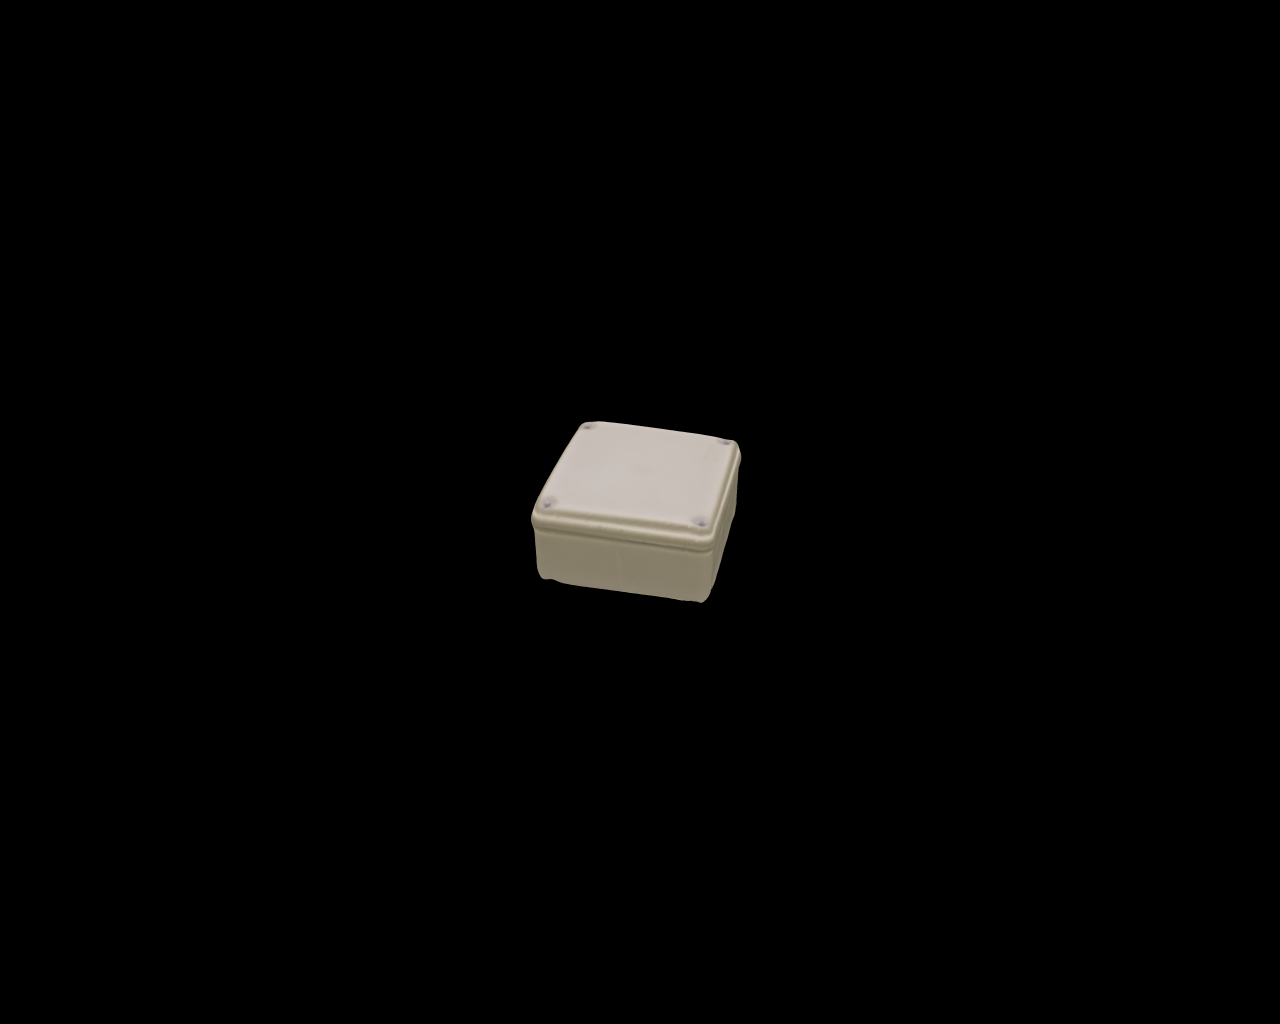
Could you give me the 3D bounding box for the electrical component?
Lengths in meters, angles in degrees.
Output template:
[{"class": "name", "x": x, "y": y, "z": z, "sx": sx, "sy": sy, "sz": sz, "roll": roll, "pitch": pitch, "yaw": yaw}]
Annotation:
[{"class": "electrical component", "x": 0.001, "y": -0.003, "z": 0.650, "sx": 0.109, "sy": 0.056, "sz": 0.109, "roll": 8, "pitch": 36, "yaw": 11}]
